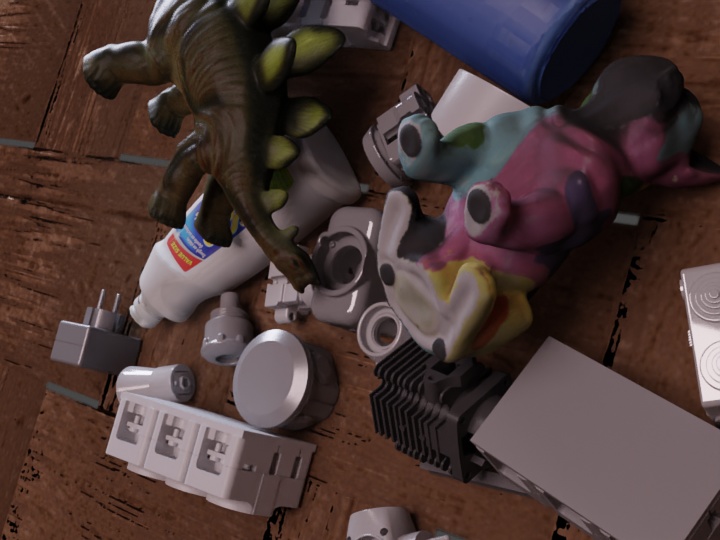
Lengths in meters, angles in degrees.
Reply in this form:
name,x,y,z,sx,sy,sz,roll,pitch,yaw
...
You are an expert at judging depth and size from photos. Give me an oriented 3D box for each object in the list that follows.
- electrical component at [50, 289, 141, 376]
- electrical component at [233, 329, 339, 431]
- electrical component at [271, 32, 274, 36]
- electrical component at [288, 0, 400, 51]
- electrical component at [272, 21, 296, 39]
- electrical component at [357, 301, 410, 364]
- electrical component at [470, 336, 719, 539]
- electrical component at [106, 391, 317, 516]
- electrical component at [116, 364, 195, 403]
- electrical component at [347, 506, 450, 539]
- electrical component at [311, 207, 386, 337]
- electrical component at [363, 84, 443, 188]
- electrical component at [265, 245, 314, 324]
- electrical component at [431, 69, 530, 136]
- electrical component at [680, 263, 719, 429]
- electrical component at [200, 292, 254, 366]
name,x,y,z,sx,sy,sz,roll,pitch,yaw
electrical component,-0.247,0.058,1.027,0.047,0.066,0.076,6,79,39
electrical component,-0.061,0.092,0.879,0.080,0.051,0.080,-13,67,35
electrical component,-0.098,-0.187,0.992,0.076,0.066,0.047,-48,52,15
electrical component,-0.010,-0.231,0.947,0.089,0.050,0.055,14,84,40
electrical component,-0.090,-0.247,0.998,0.080,0.080,0.051,1,82,38
electrical component,0.030,0.051,0.819,0.048,0.055,0.066,-10,69,36
electrical component,0.160,0.121,0.678,0.150,0.061,0.089,30,77,40
electrical component,-0.126,0.151,0.885,0.150,0.089,0.061,9,81,40
electrical component,-0.183,0.106,0.979,0.065,0.044,0.044,-11,69,30
electrical component,0.032,0.209,0.772,0.079,0.044,0.077,-22,63,31
electrical component,0.000,0.000,0.857,0.054,0.059,0.095,6,79,39
electrical component,0.040,-0.101,0.861,0.057,0.058,0.078,-33,57,22
electrical component,-0.045,0.011,0.899,0.055,0.048,0.066,-7,71,44
electrical component,0.104,-0.106,0.787,0.064,0.099,0.099,-51,51,21
electrical component,0.226,0.046,0.641,0.048,0.100,0.099,-11,68,21
electrical component,-0.114,0.050,0.941,0.048,0.048,0.062,-21,56,32
